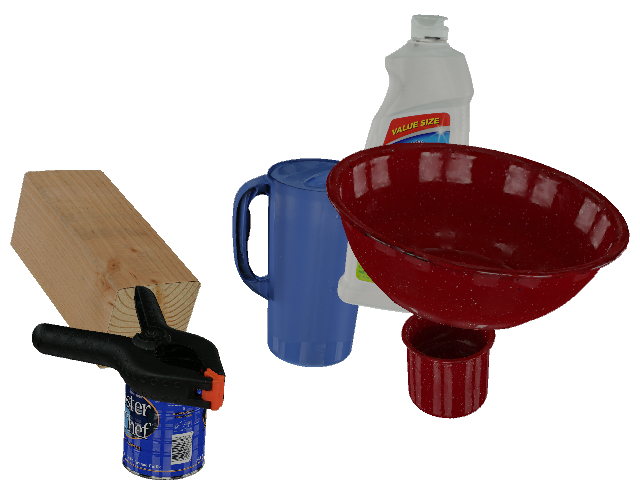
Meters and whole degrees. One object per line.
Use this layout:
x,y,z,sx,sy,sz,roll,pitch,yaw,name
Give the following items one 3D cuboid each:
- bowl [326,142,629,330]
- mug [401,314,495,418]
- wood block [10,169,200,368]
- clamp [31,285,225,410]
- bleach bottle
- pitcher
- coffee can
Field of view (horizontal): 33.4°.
0.080,0.002,0.578,0.162,0.055,0.162,6,26,-3,bowl
0.137,0.120,1.091,0.093,0.081,0.117,20,39,32,mug
-0.214,0.021,1.040,0.090,0.091,0.206,-5,36,-40,wood block
-0.135,0.085,0.870,0.172,0.039,0.120,21,36,26,clamp
0.074,-0.066,0.917,0.103,0.251,0.068,8,18,13,bleach bottle
-0.016,0.028,1.308,0.149,0.243,0.144,16,23,27,pitcher
-0.189,0.207,1.309,0.103,0.140,0.103,4,15,-1,coffee can
